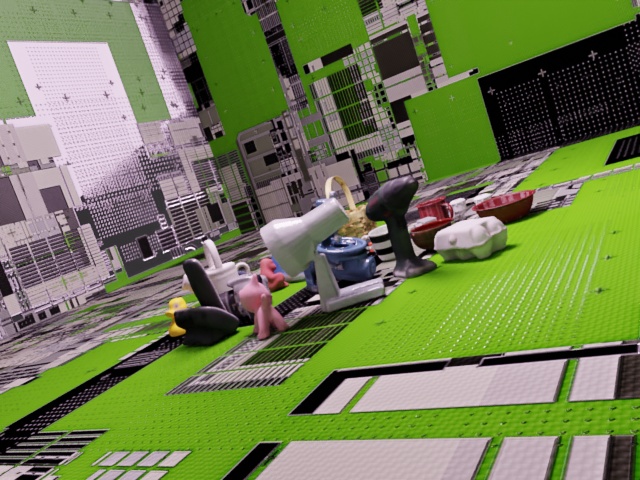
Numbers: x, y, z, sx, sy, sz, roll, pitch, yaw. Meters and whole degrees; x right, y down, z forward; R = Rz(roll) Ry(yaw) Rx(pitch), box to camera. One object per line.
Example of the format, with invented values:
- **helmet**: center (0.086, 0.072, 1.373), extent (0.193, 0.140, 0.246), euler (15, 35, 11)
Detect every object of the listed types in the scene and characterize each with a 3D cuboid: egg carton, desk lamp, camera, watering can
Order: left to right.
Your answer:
- **watering can**: center (-0.274, 0.095, 1.509), extent (0.173, 0.194, 0.100), euler (-25, 9, -40)
- **camera**: center (-0.193, 0.136, 1.361), extent (0.136, 0.101, 0.143), euler (-18, 7, 4)
- **desk lamp**: center (0.004, 0.034, 1.162), extent (0.203, 0.213, 0.118), euler (-18, 7, 5)
- **egg carton**: center (0.315, -0.001, 1.209), extent (0.107, 0.069, 0.150), euler (-23, 8, -32)

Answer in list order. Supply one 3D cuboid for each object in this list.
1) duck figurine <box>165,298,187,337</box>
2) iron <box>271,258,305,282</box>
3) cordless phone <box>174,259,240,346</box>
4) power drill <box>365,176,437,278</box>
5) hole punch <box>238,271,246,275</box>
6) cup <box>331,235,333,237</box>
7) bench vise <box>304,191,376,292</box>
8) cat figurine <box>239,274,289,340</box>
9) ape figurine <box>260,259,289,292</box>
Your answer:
- **duck figurine**: center (-0.347, 0.186, 1.444), extent (0.077, 0.086, 0.105), euler (-14, 8, 32)
- **iron**: center (-0.048, 0.034, 1.606), extent (0.119, 0.141, 0.257), euler (-25, 9, -40)
- **cordless phone**: center (-0.266, 0.131, 1.246), extent (0.147, 0.185, 0.094), euler (-13, 9, 40)
- **power drill**: center (0.175, -0.029, 1.224), extent (0.076, 0.208, 0.229), euler (-21, 7, -18)
- **hole punch**: center (-0.246, 0.121, 1.667), extent (0.108, 0.091, 0.101), euler (-14, 9, 36)
- **cup**: center (0.005, 0.021, 1.770), extent (0.091, 0.095, 0.118), euler (-14, 8, 35)
- **bench vise**: center (0.009, 0.007, 1.336), extent (0.207, 0.220, 0.122), euler (-17, 7, 16)
- **cat figurine**: center (-0.121, 0.129, 1.156), extent (0.067, 0.118, 0.127), euler (-21, 7, -18)
- **ape figurine**: center (-0.136, 0.094, 1.576), extent (0.076, 0.092, 0.077), euler (-20, 7, -10)
